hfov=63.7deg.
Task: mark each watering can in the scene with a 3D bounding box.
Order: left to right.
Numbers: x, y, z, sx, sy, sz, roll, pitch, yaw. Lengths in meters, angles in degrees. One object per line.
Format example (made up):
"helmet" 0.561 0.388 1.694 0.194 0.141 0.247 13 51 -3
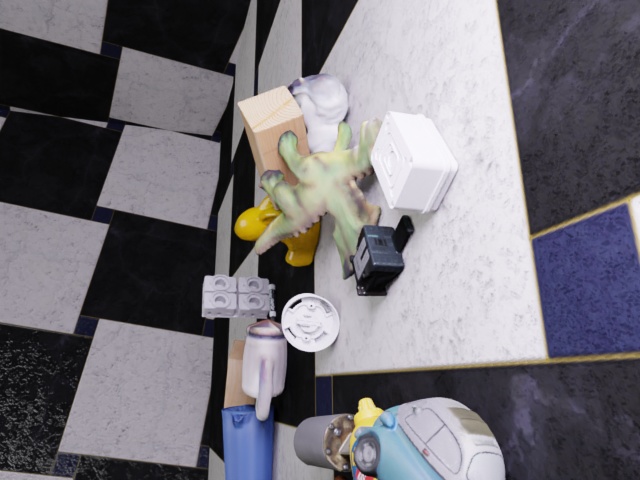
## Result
"watering can" -0.137 0.305 1.264 0.346 0.104 0.225 151 123 -82

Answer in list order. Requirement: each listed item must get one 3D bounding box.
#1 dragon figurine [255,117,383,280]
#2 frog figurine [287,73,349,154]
"dragon figurine" 0.003 -0.043 0.845 0.401 0.122 0.248 -62 41 36
"frog figurine" 0.011 -0.225 0.965 0.159 0.124 0.135 57 149 0
